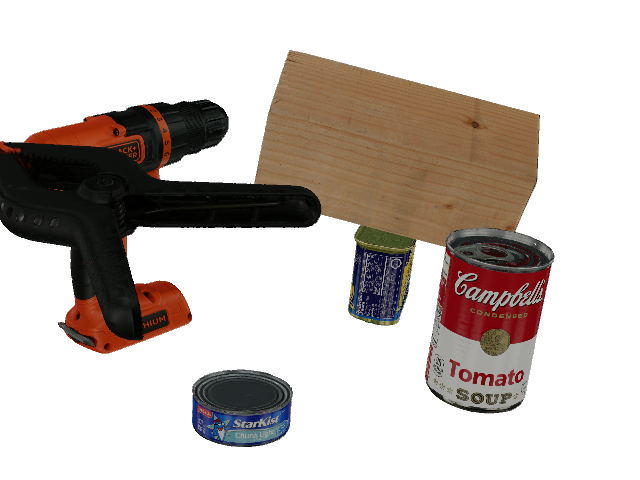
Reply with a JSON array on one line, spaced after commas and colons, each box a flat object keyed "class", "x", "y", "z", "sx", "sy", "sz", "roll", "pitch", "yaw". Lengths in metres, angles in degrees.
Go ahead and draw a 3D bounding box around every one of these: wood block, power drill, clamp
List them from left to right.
[{"class": "clamp", "x": -0.116, "y": -0.021, "z": 0.636, "sx": 0.210, "sy": 0.036, "sz": 0.164, "roll": 26, "pitch": 38, "yaw": 35}, {"class": "power drill", "x": -0.148, "y": -0.016, "z": 0.862, "sx": 0.184, "sy": 0.188, "sz": 0.057, "roll": -18, "pitch": 26, "yaw": -39}, {"class": "wood block", "x": 0.060, "y": -0.068, "z": 0.846, "sx": 0.206, "sy": 0.090, "sz": 0.090, "roll": 15, "pitch": 44, "yaw": 0}]

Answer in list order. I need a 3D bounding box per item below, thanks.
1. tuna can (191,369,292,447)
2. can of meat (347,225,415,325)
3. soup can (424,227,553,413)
[{"class": "tuna can", "x": -0.067, "y": 0.143, "z": 0.910, "sx": 0.086, "sy": 0.034, "sz": 0.086, "roll": 3, "pitch": 16, "yaw": -1}, {"class": "can of meat", "x": 0.063, "y": 0.026, "z": 1.061, "sx": 0.057, "sy": 0.084, "sz": 0.102, "roll": 10, "pitch": 22, "yaw": 10}, {"class": "soup can", "x": 0.107, "y": 0.051, "z": 0.686, "sx": 0.068, "sy": 0.102, "sz": 0.068, "roll": 6, "pitch": 21, "yaw": -2}]
